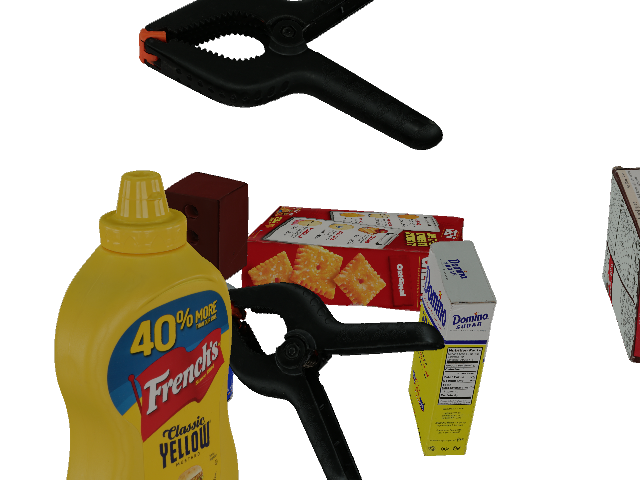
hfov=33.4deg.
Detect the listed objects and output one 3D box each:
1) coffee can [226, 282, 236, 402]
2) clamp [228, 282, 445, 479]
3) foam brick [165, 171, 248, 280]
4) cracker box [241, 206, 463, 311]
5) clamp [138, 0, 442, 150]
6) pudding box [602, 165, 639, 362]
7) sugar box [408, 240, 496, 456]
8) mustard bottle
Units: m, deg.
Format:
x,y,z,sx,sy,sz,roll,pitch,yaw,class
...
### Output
x,y,z,sx,sy,sz,roll,pitch,yaw,class
-0.158,0.129,1.345,0.103,0.140,0.103,4,18,-2,coffee can
-0.011,0.089,0.717,0.172,0.120,0.039,19,-12,33,clamp
-0.094,-0.010,0.885,0.053,0.078,0.051,11,23,24,foam brick
0.039,0.018,1.131,0.214,0.072,0.164,4,15,11,cracker box
-0.017,-0.126,0.738,0.209,0.164,0.036,-7,-27,-12,clamp
0.214,0.013,0.697,0.039,0.090,0.113,-1,28,4,pudding box
0.113,0.097,0.948,0.048,0.176,0.093,-2,34,-6,sugar box
-0.083,0.061,0.520,0.058,0.192,0.096,13,21,39,mustard bottle
